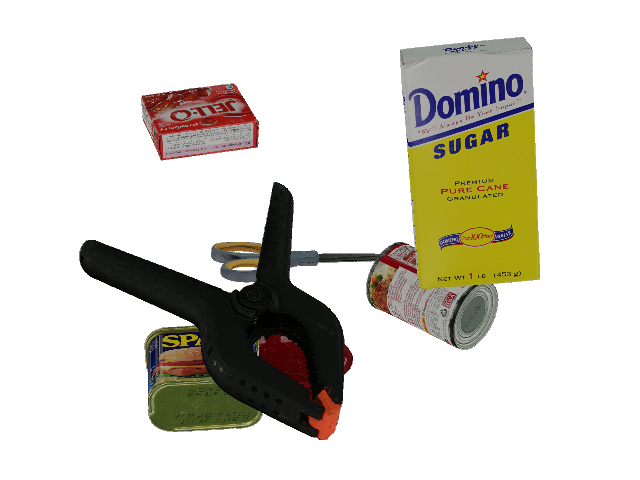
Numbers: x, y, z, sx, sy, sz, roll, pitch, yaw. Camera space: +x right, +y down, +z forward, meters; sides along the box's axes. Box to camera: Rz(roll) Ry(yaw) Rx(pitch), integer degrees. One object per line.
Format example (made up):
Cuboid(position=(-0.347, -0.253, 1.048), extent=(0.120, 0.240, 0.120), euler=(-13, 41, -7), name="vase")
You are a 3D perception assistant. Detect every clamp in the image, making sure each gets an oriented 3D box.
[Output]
Cuboid(position=(-0.057, 0.048, 0.708), extent=(0.164, 0.036, 0.210), euler=(-14, 49, -22), name="clamp")

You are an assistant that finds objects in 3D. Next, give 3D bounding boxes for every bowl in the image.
Cuboid(position=(-0.041, 0.166, 1.358), extent=(0.162, 0.055, 0.162), euler=(4, 21, -2), name="bowl")

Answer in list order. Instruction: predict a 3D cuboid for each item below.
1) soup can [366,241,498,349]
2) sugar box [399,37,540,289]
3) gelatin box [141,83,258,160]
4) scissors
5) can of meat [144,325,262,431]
Cuboid(position=(0.102, 0.049, 0.971), extent=(0.102, 0.068, 0.068), euler=(25, 16, 39), name="soup can")
Cuboid(position=(0.110, -0.055, 0.782), extent=(0.093, 0.176, 0.048), euler=(-6, 23, 4), name="sugar box")
Cuboid(position=(-0.106, -0.105, 0.933), extent=(0.089, 0.030, 0.073), euler=(-10, 37, -16), name="gelatin box")
Cuboid(position=(-0.022, 0.026, 1.151), extent=(0.202, 0.016, 0.096), euler=(5, 22, 5), name="scissors")
Cuboid(position=(-0.100, 0.118, 0.920), extent=(0.102, 0.057, 0.084), euler=(-3, 27, -7), name="can of meat")
